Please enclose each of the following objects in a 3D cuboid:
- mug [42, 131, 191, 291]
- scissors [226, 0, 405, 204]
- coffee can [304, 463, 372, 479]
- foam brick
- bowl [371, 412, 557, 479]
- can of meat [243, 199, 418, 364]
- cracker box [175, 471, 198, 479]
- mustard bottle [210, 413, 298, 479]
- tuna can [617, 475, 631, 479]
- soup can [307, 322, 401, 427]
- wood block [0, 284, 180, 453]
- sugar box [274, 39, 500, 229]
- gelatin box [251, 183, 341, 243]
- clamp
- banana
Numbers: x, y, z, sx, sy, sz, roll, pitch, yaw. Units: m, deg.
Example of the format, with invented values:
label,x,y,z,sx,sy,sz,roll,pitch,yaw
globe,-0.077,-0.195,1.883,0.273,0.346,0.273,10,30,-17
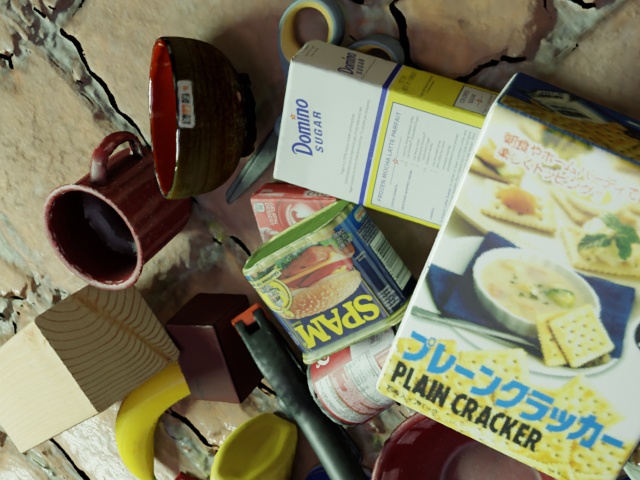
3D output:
label,x,y,z,sx,sy,sz,roll,pitch,yaw
mug,-0.154,-0.030,0.826,0.093,0.081,0.117,15,127,22
scissors,-0.028,-0.100,0.747,0.202,0.016,0.096,-27,105,39
coffee can,0.002,0.268,0.890,0.103,0.140,0.103,15,126,22
foam brick,-0.084,0.089,0.883,0.053,0.051,0.078,0,119,32
bowl,0.120,0.200,0.806,0.162,0.055,0.162,0,90,31
can of meat,0.008,0.027,0.745,0.102,0.057,0.084,-29,104,33
cracker box,-0.152,0.358,1.028,0.072,0.164,0.214,21,129,16
mustard bottle,-0.064,0.250,0.948,0.058,0.096,0.192,22,129,17
tuna can,0.246,0.213,0.778,0.086,0.033,0.086,15,126,22
soup can,0.047,0.090,0.793,0.068,0.068,0.102,48,131,-5
wood block,-0.217,0.108,0.918,0.091,0.090,0.206,56,143,-2
sugar box,0.062,-0.060,0.689,0.176,0.048,0.093,20,128,12
gelatin box,-0.005,0.001,0.791,0.073,0.030,0.089,3,121,29
clamp,-0.012,0.129,0.858,0.171,0.039,0.120,59,174,8
banana,-0.152,0.162,0.986,0.069,0.037,0.198,21,131,-2
